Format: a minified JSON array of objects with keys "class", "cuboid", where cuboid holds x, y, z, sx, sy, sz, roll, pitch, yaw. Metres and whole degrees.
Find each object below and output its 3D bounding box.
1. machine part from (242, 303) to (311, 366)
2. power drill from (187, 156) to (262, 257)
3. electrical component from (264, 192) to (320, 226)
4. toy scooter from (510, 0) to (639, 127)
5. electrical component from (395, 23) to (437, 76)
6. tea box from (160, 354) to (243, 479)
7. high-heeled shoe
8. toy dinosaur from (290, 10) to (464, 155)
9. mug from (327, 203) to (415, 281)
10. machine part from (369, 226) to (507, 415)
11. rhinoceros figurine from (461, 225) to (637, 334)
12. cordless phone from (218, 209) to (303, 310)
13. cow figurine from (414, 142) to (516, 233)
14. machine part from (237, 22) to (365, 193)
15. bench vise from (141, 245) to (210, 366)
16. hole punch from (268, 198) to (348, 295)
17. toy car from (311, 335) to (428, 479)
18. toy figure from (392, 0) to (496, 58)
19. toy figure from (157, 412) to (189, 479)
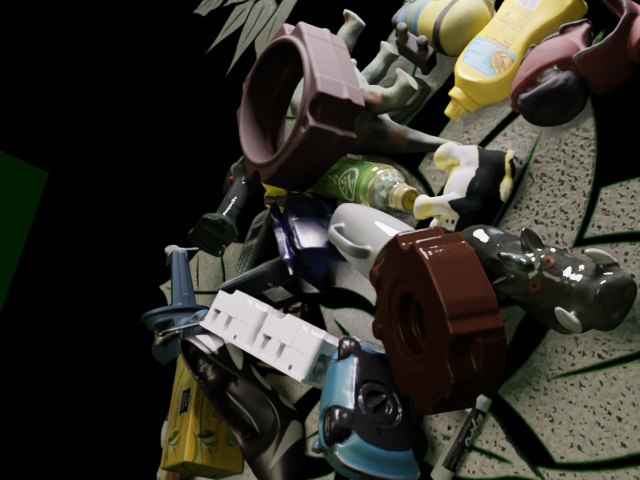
[{"class":"machine part","cuboid":[-0.063,0.143,0.784,0.139,0.039,0.084,-28,54,35]},{"class":"power drill","cuboid":[-0.159,-0.070,0.988,0.232,0.086,0.207,-35,20,51]},{"class":"electrical component","cuboid":[-0.034,-0.042,0.823,0.045,0.102,0.078,-96,7,-48]},{"class":"toy scooter","cuboid":[0.283,-0.205,0.562,0.184,0.075,0.135,-24,49,36]},{"class":"electrical component","cuboid":[0.135,-0.267,0.761,0.063,0.094,0.021,41,93,19]},{"class":"tea box","cuboid":[-0.162,0.248,0.780,0.068,0.098,0.170,-33,45,35]},{"class":"high-heeled shoe","cuboid":[-0.107,0.220,0.687,0.086,0.145,0.249,-50,34,17]},{"class":"toy dinosaur","cuboid":[0.054,-0.202,0.813,0.192,0.131,0.405,-49,38,27]},{"class":"mug","cuboid":[0.052,0.000,0.661,0.107,0.109,0.080,39,122,42]},{"class":"machine part","cuboid":[0.104,0.077,0.512,0.179,0.056,0.179,173,90,-74]},{"class":"rhinoceros figurine","cuboid":[0.192,0.028,0.479,0.073,0.112,0.190,-58,26,0]},{"class":"cordless phone","cuboid":[-0.077,0.016,0.857,0.147,0.088,0.184,-25,42,40]},{"class":"cow figurine","cuboid":[0.159,-0.026,0.601,0.098,0.068,0.167,14,78,49]},{"class":"machine part","cuboid":[-0.039,-0.187,0.773,0.201,0.087,0.201,-40,53,41]},{"class":"bench vise","cuboid":[-0.240,0.114,0.938,0.223,0.129,0.240,-43,53,55]},{"class":"hole punch","cuboid":[-0.002,-0.002,0.745,0.092,0.115,0.142,-35,44,20]},{"class":"toy car","cuboid":[0.040,0.186,0.568,0.103,0.109,0.162,-57,22,36]},{"class":"toy figure","cuboid":[0.171,-0.302,0.767,0.180,0.082,0.089,28,88,53]},{"class":"toy figure","cuboid":[-0.222,0.334,0.833,0.064,0.058,0.154,101,174,-60]}]
